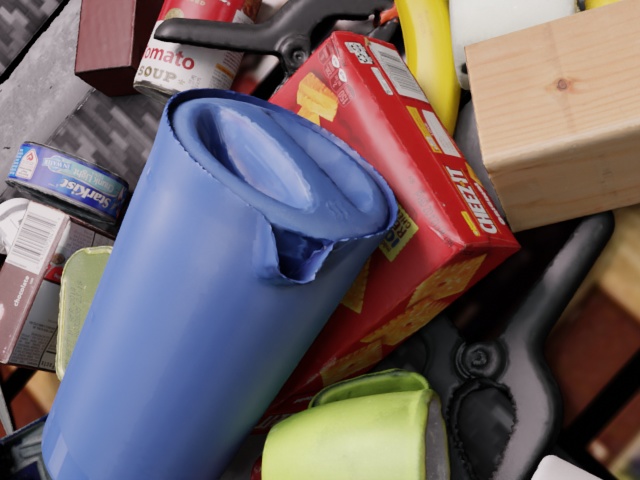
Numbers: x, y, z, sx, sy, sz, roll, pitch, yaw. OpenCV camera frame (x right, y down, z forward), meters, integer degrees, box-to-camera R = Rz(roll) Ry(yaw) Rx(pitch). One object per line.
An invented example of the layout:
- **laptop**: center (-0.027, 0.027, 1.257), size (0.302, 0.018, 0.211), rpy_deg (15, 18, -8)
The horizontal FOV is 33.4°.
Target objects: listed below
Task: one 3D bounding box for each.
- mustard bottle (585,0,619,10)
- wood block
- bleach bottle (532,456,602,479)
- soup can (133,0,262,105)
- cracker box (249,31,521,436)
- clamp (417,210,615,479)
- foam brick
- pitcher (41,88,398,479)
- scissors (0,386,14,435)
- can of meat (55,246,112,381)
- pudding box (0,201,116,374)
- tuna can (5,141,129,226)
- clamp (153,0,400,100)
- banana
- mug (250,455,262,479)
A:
- **mustard bottle**: center (0.216, -0.223, 0.683), size (0.096, 0.058, 0.191), rpy_deg (-8, 74, 31)
- **wood block**: center (0.199, -0.084, 0.623), size (0.206, 0.090, 0.091), rpy_deg (-13, 59, 16)
- **bleach bottle**: center (0.212, 0.217, 0.563), size (0.251, 0.068, 0.103), rpy_deg (27, 107, 16)
- **soup can**: center (-0.089, -0.148, 0.785), size (0.069, 0.068, 0.102), rpy_deg (19, 86, 25)
- **cracker box**: center (-0.004, 0.001, 0.673), size (0.214, 0.071, 0.164), rpy_deg (-43, 63, 30)
- **clamp**: center (0.111, 0.071, 0.658), size (0.165, 0.036, 0.210), rpy_deg (-13, 65, 19)
- **foam brick**: center (-0.151, -0.157, 0.821), size (0.051, 0.053, 0.078), rpy_deg (-3, 75, 22)
- **pitcher**: center (-0.070, 0.040, 0.610), size (0.145, 0.149, 0.243), rpy_deg (38, 118, 16)
- **scissors**: center (-0.260, 0.050, 0.825), size (0.096, 0.016, 0.202), rpy_deg (-49, 64, 22)
- **can of meat**: center (-0.137, 0.060, 0.743), size (0.057, 0.083, 0.102), rpy_deg (-6, 74, 21)
- **pudding box**: center (-0.191, 0.038, 0.768), size (0.039, 0.090, 0.113), rpy_deg (21, 85, 23)
- **tuna can**: center (-0.185, -0.041, 0.788), size (0.086, 0.086, 0.034), rpy_deg (17, 81, 25)
- **clamp**: center (-0.019, -0.115, 0.745), size (0.171, 0.039, 0.120), rpy_deg (-17, 104, -4)
- **banana**: center (0.062, -0.107, 0.716), size (0.069, 0.037, 0.198), rpy_deg (-2, 83, -9)
- **mug**: center (-0.023, 0.191, 0.664), size (0.093, 0.081, 0.117), rpy_deg (-11, 72, 20)
